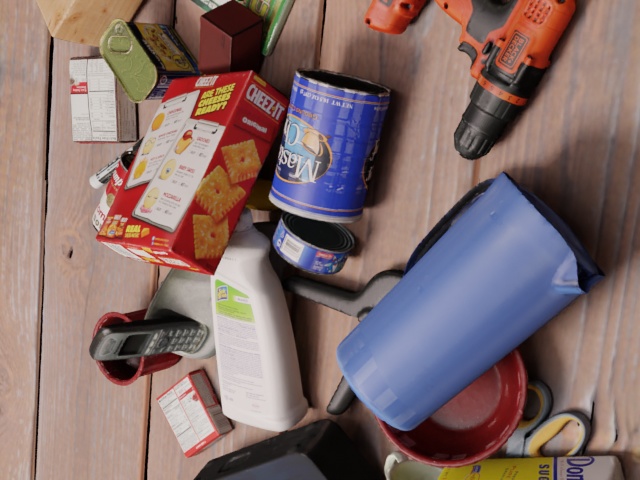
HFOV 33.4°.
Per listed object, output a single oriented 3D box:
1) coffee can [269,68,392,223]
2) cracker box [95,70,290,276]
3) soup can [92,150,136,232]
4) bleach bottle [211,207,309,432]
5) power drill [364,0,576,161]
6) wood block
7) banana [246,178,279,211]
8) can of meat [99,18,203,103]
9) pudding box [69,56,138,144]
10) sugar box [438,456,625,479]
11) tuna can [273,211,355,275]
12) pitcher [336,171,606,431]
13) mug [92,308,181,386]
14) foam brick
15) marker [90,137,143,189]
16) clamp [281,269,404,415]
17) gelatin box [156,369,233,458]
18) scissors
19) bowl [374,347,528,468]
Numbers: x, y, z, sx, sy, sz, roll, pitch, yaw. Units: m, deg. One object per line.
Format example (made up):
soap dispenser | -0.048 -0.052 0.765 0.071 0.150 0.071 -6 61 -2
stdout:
coffee can | 0.010 -0.100 1.123 0.103 0.102 0.140 24 110 32
cracker box | -0.139 -0.074 1.170 0.164 0.072 0.213 6 68 51
soup can | -0.237 -0.052 1.339 0.068 0.068 0.102 45 121 23
bleach bottle | -0.073 0.086 1.199 0.103 0.068 0.251 9 115 31
power drill | 0.135 -0.196 1.046 0.188 0.057 0.185 39 114 24
wood block | -0.253 -0.342 1.288 0.206 0.090 0.091 -49 55 31
banana | -0.097 -0.082 1.252 0.198 0.037 0.069 28 94 29
can of meat | -0.201 -0.215 1.278 0.058 0.083 0.102 -46 70 33
pudding box | -0.278 -0.180 1.371 0.090 0.039 0.113 5 101 36
sugar box | 0.195 0.248 1.021 0.176 0.093 0.048 -11 107 29
tuna can | -0.008 0.001 1.162 0.086 0.085 0.034 38 119 27
pitcher | 0.130 0.057 1.001 0.243 0.149 0.145 -44 83 12
mug | -0.235 0.134 1.354 0.117 0.081 0.093 -24 82 37
foam brick | -0.101 -0.220 1.206 0.053 0.051 0.078 38 143 23
marker | -0.255 -0.100 1.376 0.121 0.020 0.020 -30 78 36
clamp | 0.060 0.099 1.154 0.210 0.036 0.164 -16 89 34
gelatin box | -0.158 0.218 1.341 0.073 0.030 0.089 -40 72 35
scissors | 0.185 0.215 1.089 0.202 0.016 0.096 -39 72 34
bowl | 0.133 0.147 1.073 0.162 0.055 0.162 -4 78 21
